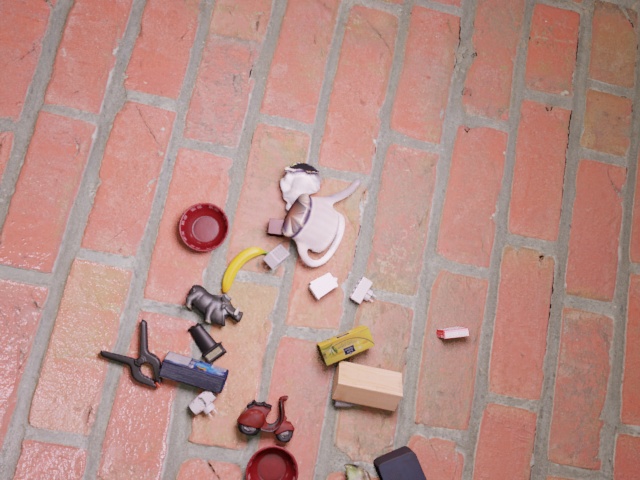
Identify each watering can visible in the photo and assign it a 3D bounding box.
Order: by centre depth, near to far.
[{"bbox_3d":[0.005,-0.086,1.702,0.222,0.104,0.351,30,77,-36],"label":"watering can"}]

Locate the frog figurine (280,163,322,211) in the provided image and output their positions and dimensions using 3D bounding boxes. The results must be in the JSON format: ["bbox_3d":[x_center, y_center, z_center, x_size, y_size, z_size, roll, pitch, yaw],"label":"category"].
[{"bbox_3d":[-0.067,-0.176,1.742,0.137,0.125,0.156,-1,118,-15],"label":"frog figurine"}]

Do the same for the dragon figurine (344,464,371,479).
[{"bbox_3d":[0.070,0.813,1.582,0.412,0.120,0.246,26,71,11],"label":"dragon figurine"}]
